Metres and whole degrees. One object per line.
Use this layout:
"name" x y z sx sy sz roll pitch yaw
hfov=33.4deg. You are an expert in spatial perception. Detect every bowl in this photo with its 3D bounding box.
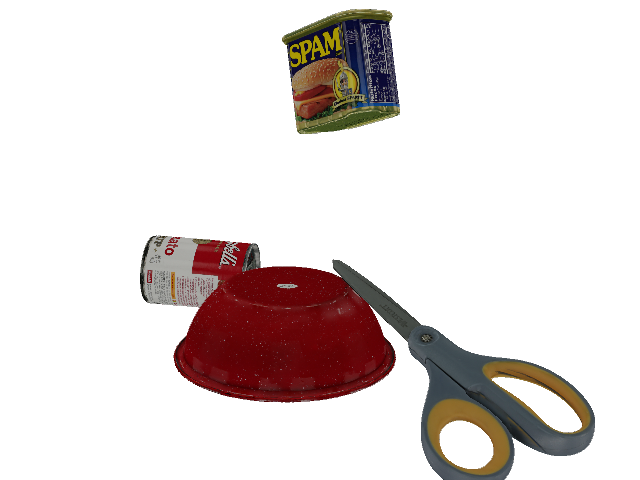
"bowl" -0.025 0.058 0.767 0.162 0.055 0.162 1 17 0

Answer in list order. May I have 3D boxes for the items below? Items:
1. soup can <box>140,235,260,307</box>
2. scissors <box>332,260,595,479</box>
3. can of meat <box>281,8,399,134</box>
"soup can" -0.114 0.032 1.024 0.102 0.068 0.068 5 1 9
"scissors" 0.052 0.071 0.586 0.202 0.016 0.096 26 48 36
"can of meat" 0.018 -0.138 0.892 0.057 0.084 0.102 -6 -2 -39
